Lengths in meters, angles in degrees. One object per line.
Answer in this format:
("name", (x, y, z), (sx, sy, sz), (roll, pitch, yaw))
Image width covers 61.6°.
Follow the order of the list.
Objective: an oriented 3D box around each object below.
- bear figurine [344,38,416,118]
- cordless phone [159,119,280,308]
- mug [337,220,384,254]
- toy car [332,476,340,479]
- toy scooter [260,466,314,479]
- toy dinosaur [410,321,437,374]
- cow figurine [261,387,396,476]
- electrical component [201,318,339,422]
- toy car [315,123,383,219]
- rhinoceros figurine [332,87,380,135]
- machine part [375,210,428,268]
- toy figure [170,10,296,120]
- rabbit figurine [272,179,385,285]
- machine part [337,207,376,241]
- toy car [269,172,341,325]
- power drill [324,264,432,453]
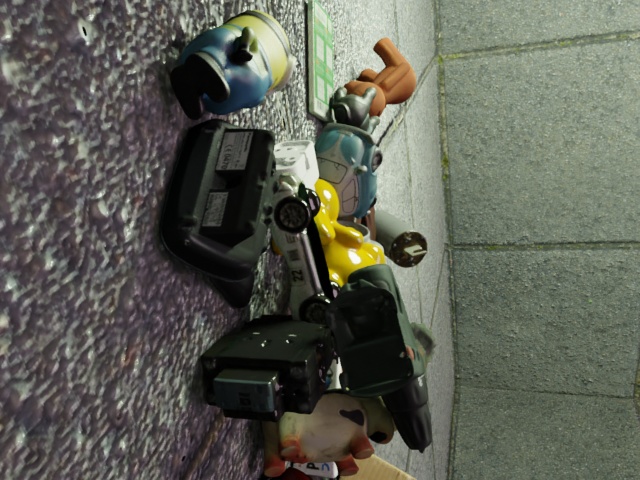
("bear figurine", (0.096, -0.293, 1.046), (0.196, 0.132, 0.120), (-34, 164, -35))
("cordless phone", (-0.082, -0.016, 0.545), (0.184, 0.089, 0.146), (79, 17, -62))
("mug", (0.046, 0.032, 0.865), (0.081, 0.110, 0.107), (-63, 161, -63))
("toy car", (0.053, 0.390, 0.943), (0.202, 0.053, 0.089), (-49, 152, -64))
("toy scooter", (-0.019, 0.345, 0.598), (0.184, 0.135, 0.075), (-70, 152, -49))
("toy dinosaur", (0.156, 0.248, 1.047), (0.404, 0.131, 0.192), (43, 59, -77))
("cow figurine", (0.020, 0.223, 0.678), (0.127, 0.195, 0.085), (-106, -147, -43))
("electrical component", (-0.050, 0.128, 0.544), (0.134, 0.115, 0.058), (-42, 127, -69))
("toy car", (0.029, -0.092, 0.837), (0.103, 0.109, 0.161), (-43, 146, -36))
("rhinoceros figurine", (0.065, -0.177, 0.939), (0.190, 0.073, 0.112), (77, 18, -52))
("machine part", (0.144, -0.005, 1.072), (0.243, 0.079, 0.079), (-130, -149, -67))
("toy figure", (-0.079, -0.175, 0.525), (0.180, 0.082, 0.089), (-52, 139, -59))
("rabbit figurine", (-0.002, -0.002, 0.748), (0.162, 0.122, 0.173), (-3, 78, -62))
("machine part", (0.062, -0.013, 0.982), (0.179, 0.056, 0.179), (1, 90, -72))
("toy car", (-0.018, 0.021, 0.616), (0.073, 0.056, 0.201), (-56, 133, -71))
("power drill", (0.078, 0.131, 0.602), (0.207, 0.086, 0.232), (28, 46, -66))
